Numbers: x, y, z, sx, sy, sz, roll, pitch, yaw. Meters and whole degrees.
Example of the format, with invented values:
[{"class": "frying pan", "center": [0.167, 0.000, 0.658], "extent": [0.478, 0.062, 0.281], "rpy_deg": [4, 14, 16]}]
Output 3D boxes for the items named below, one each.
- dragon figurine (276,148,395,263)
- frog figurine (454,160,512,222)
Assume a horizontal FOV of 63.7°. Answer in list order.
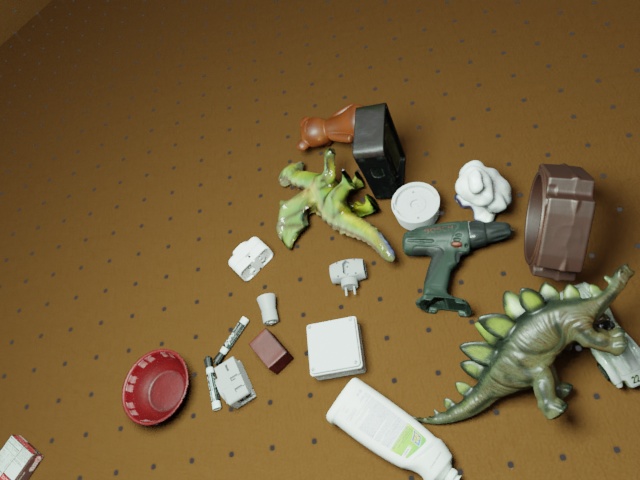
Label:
[{"class": "dragon figurine", "center": [0.004, -0.063, 1.244], "extent": [0.241, 0.120, 0.419], "rpy_deg": [-34, 53, 17]}, {"class": "frog figurine", "center": [0.349, -0.119, 1.109], "extent": [0.122, 0.156, 0.140], "rpy_deg": [-19, 57, 6]}]
